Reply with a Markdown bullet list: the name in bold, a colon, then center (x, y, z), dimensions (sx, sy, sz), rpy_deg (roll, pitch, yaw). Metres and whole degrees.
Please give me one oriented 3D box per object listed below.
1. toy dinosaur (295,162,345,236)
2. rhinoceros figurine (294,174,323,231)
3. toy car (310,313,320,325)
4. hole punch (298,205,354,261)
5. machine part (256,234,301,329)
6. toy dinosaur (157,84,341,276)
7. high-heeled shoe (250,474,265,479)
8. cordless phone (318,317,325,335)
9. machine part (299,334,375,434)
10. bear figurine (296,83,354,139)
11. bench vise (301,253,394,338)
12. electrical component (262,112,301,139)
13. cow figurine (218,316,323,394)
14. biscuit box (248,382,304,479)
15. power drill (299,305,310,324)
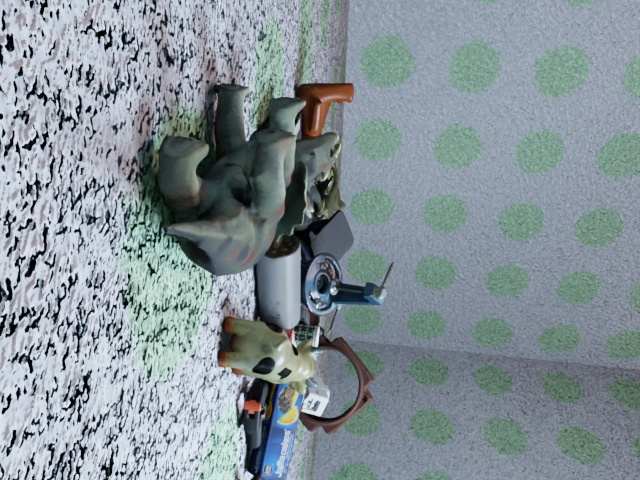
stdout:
- **toy dinosaur**: center (-0.021, -0.038, 1.310), dimensions (0.198, 0.105, 0.471), rpy_deg (73, 26, -57)
- **rhinoceros figurine**: center (-0.039, -0.098, 1.089), dimensions (0.112, 0.073, 0.190), rpy_deg (70, 19, -56)
- **toy car**: center (-0.039, 0.132, 1.380), dimensions (0.089, 0.053, 0.202), rpy_deg (28, 55, -58)
- **hole punch**: center (-0.002, -0.003, 1.152), dimensions (0.116, 0.092, 0.142), rpy_deg (-49, 141, -26)
- **machine part**: center (-0.071, 0.073, 0.926), dimensions (0.079, 0.079, 0.242), rpy_deg (-78, 173, -55)
- **toy dinosaur**: center (-0.080, -0.038, 0.548), dimensions (0.405, 0.131, 0.192), rpy_deg (-66, 161, -57)
- **high-heeled shoe**: center (-0.103, 0.472, 0.982), dimensions (0.145, 0.086, 0.248), rpy_deg (-89, -177, -63)
- **cordless phone**: center (-0.045, 0.191, 1.462), dimensions (0.146, 0.089, 0.184), rpy_deg (-67, 151, -75)
- **machine part**: center (0.015, 0.349, 1.308), dimensions (0.201, 0.201, 0.087), rpy_deg (51, -2, 16)
- **bear figurine**: center (0.003, -0.248, 1.198), dimensions (0.120, 0.132, 0.195), rpy_deg (-139, -135, -74)
- **bench vise**: center (0.033, 0.100, 1.042), dimensions (0.223, 0.241, 0.129), rpy_deg (44, 58, -43)
- **electrical component**: center (-0.066, -0.138, 0.896), dimensions (0.115, 0.058, 0.134), rpy_deg (-71, 166, -62)
- **cow figurine**: center (-0.066, 0.172, 0.796), dimensions (0.194, 0.127, 0.085), rpy_deg (77, 21, -67)
- **biscuit box**: center (-0.078, 0.338, 1.002), dimensions (0.063, 0.059, 0.202), rpy_deg (-13, -117, 60)
- **power drill**: center (-0.065, 0.209, 1.204), dimensions (0.207, 0.086, 0.232), rpy_deg (108, -9, -78)
